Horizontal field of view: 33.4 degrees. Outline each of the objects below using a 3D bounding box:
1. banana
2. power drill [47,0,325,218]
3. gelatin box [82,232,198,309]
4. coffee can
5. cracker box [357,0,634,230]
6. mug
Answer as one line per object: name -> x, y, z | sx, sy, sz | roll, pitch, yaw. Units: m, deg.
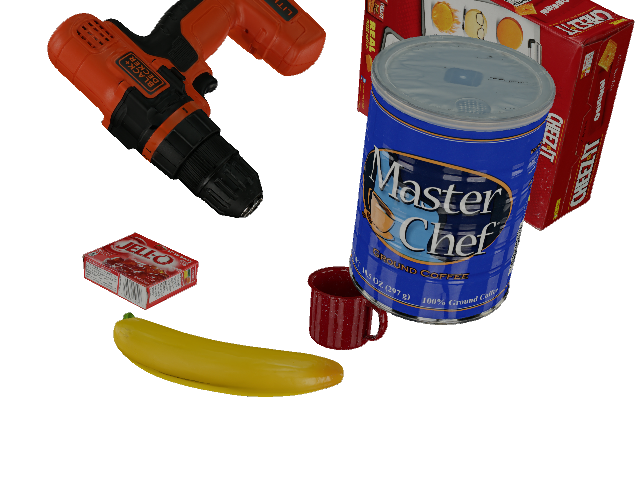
banana -> -0.083, 0.086, 0.804 | 0.198, 0.037, 0.069 | 13, 29, 22
power drill -> -0.076, -0.120, 0.779 | 0.187, 0.184, 0.057 | -45, -2, -42
gelatin box -> -0.177, 0.028, 1.047 | 0.089, 0.030, 0.073 | 24, 31, 30
coffee can -> 0.074, -0.036, 0.632 | 0.103, 0.140, 0.103 | 4, 36, -3
cracker box -> 0.126, -0.134, 0.838 | 0.072, 0.164, 0.214 | -28, 49, -31
mug -> 0.037, 0.093, 1.390 | 0.117, 0.081, 0.093 | 19, 28, 30
